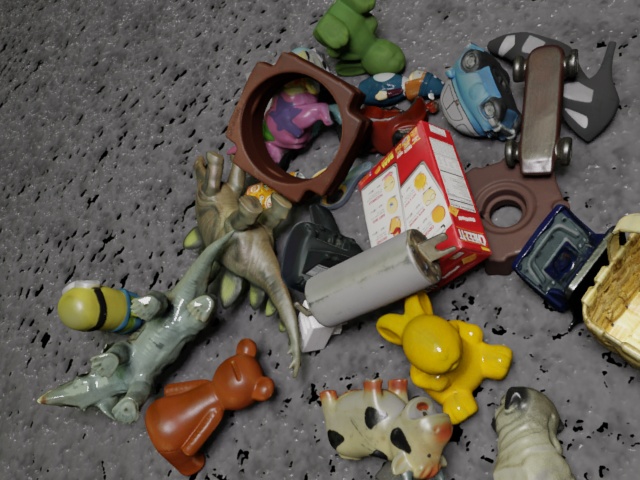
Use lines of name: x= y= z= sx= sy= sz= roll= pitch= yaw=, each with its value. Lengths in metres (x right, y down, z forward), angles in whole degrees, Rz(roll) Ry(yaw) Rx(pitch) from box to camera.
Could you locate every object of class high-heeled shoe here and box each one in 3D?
high-heeled shoe: x=0.353 y=-0.244 z=0.847 sx=0.249 sy=0.086 sz=0.145 roll=30 pitch=113 yaw=52

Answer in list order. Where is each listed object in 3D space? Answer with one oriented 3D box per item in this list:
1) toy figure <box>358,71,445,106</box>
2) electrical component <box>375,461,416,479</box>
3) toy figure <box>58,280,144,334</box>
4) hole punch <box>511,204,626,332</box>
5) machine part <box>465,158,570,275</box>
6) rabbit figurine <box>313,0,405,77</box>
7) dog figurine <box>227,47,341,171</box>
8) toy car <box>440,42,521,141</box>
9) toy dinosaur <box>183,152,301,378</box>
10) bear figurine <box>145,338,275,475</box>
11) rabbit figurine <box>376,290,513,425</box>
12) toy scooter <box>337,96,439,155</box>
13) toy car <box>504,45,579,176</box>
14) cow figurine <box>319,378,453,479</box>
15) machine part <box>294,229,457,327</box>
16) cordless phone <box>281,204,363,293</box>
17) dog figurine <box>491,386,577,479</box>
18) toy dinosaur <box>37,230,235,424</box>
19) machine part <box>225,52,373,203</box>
toy figure: x=0.145 y=-0.268 z=0.948 sx=0.155 sy=0.057 sz=0.064 roll=-1 pitch=63 yaw=27
electrical component: x=0.108 y=0.315 z=0.697 sx=0.063 sy=0.021 sz=0.094 roll=38 pitch=85 yaw=35
toy figure: x=-0.366 y=0.123 z=0.933 sx=0.082 sy=0.180 sz=0.089 roll=-40 pitch=57 yaw=6
hole punch: x=0.319 y=0.030 z=0.680 sx=0.092 sy=0.115 sz=0.142 roll=32 pitch=84 yaw=44
machine part: x=0.268 y=-0.037 z=0.775 sx=0.179 sy=0.056 sz=0.179 roll=-12 pitch=60 yaw=22
rabbit figurine: x=0.072 y=-0.352 z=0.986 sx=0.121 sy=0.170 sz=0.159 roll=-57 pitch=14 yaw=-11
dog figurine: x=-0.075 y=-0.221 z=0.979 sx=0.219 sy=0.108 sz=0.191 roll=-21 pitch=97 yaw=23
toy car: x=0.250 y=-0.222 z=0.859 sx=0.103 sy=0.109 sz=0.161 roll=-28 pitch=66 yaw=39
toy dinosaur: x=-0.129 y=0.004 z=0.890 sx=0.472 sy=0.105 sz=0.198 roll=52 pitch=126 yaw=39
bear figurine: x=-0.161 y=0.250 z=0.824 sx=0.196 sy=0.131 sz=0.120 roll=-30 pitch=56 yaw=-12
rabbit figurine: x=0.152 y=0.132 z=0.677 sx=0.122 sy=0.173 sz=0.162 roll=-43 pitch=59 yaw=6
toy scooter: x=0.126 y=-0.198 z=0.912 sx=0.184 sy=0.075 sz=0.135 roll=15 pitch=50 yaw=44
toy car: x=0.316 y=-0.183 z=0.763 sx=0.089 sy=0.053 sz=0.202 roll=2 pitch=75 yaw=27
cow figurine: x=0.083 y=0.240 z=0.676 sx=0.195 sy=0.085 sz=0.127 roll=-28 pitch=63 yaw=48
machine part: x=0.066 y=0.053 z=0.700 sx=0.243 sy=0.079 sz=0.079 roll=-29 pitch=55 yaw=30
cordless phone: x=-0.003 y=-0.002 z=0.839 sx=0.088 sy=0.146 sz=0.184 roll=-43 pitch=45 yaw=28
dog figurine: x=0.268 y=0.276 z=0.602 sx=0.172 sy=0.121 sz=0.190 roll=31 pitch=60 yaw=2
toy dinosaur: x=-0.259 y=0.151 z=0.867 sx=0.131 sy=0.192 sz=0.405 roll=44 pitch=84 yaw=-7
machine part: x=-0.033 y=-0.178 z=0.865 sx=0.201 sy=0.087 sz=0.201 roll=32 pitch=111 yaw=11
